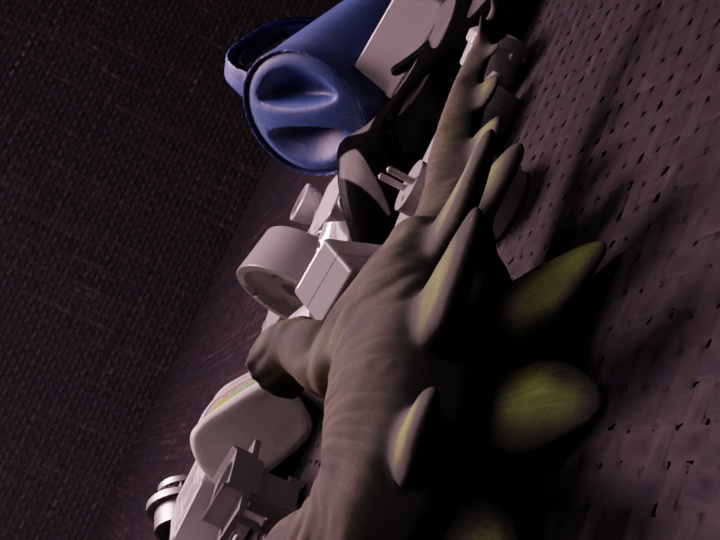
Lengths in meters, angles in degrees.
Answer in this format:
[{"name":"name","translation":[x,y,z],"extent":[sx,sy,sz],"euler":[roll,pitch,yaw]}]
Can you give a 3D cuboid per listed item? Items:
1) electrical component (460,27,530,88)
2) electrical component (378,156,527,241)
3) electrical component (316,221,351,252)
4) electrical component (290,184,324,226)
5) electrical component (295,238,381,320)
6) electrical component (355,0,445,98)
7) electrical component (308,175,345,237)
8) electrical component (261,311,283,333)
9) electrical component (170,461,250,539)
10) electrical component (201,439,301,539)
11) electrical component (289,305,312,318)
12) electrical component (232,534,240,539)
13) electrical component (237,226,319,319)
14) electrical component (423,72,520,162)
[{"name":"electrical component","translation":[0.094,-0.147,0.799],"extent":[0.048,0.048,0.062],"euler":[-96,27,-71]},{"name":"electrical component","translation":[0.047,-0.048,0.703],"extent":[0.052,0.074,0.138],"euler":[-66,11,-14]},{"name":"electrical component","translation":[0.004,0.001,0.854],"extent":[0.079,0.044,0.077],"euler":[0,87,44]},{"name":"electrical component","translation":[-0.037,-0.060,1.167],"extent":[0.044,0.065,0.044],"euler":[-60,11,20]},{"name":"electrical component","translation":[0.014,0.022,0.723],"extent":[0.075,0.083,0.047],"euler":[50,120,36]},{"name":"electrical component","translation":[0.063,-0.223,0.996],"extent":[0.109,0.056,0.108],"euler":[-36,-16,-52]},{"name":"electrical component","translation":[-0.012,-0.062,1.094],"extent":[0.099,0.048,0.099],"euler":[-45,20,58]},{"name":"electrical component","translation":[-0.062,0.043,1.086],"extent":[0.099,0.048,0.099],"euler":[-55,13,38]},{"name":"electrical component","translation":[-0.132,0.215,0.990],"extent":[0.078,0.057,0.113],"euler":[-63,10,2]},{"name":"electrical component","translation":[-0.081,0.174,0.820],"extent":[0.042,0.064,0.081],"euler":[-57,13,28]},{"name":"electrical component","translation":[-0.030,0.049,0.905],"extent":[0.047,0.055,0.055],"euler":[-44,22,52]},{"name":"electrical component","translation":[-0.111,0.242,0.836],"extent":[0.073,0.052,0.138],"euler":[-64,10,-1]},{"name":"electrical component","translation":[-0.051,0.003,0.982],"extent":[0.060,0.108,0.108],"euler":[-61,9,-22]},{"name":"electrical component","translation":[0.080,-0.102,0.758],"extent":[0.081,0.043,0.043],"euler":[-64,10,-1]}]
